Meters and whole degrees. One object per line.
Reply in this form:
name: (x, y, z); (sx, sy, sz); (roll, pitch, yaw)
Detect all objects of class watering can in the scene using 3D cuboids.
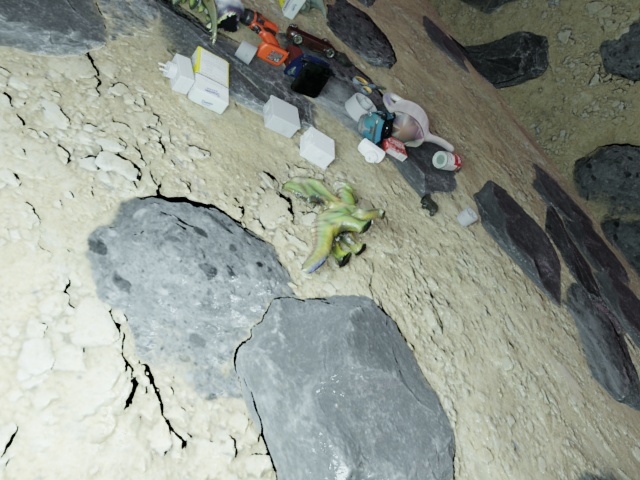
watering can: (0.359, -0.409, 1.888); (0.346, 0.102, 0.229); (40, 37, -8)

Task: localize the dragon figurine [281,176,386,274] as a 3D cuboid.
dragon figurine: (0.004, -0.062, 1.230); (0.245, 0.120, 0.415); (38, 31, 18)

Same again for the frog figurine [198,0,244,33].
frog figurine: (-0.299, -0.697, 1.496); (0.139, 0.121, 0.160); (-22, 84, -33)
